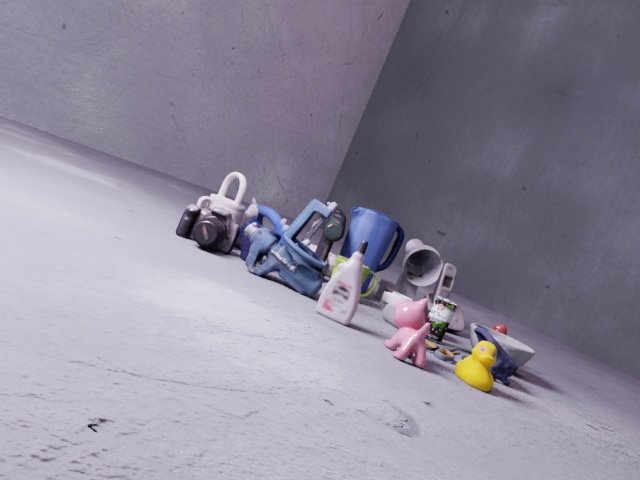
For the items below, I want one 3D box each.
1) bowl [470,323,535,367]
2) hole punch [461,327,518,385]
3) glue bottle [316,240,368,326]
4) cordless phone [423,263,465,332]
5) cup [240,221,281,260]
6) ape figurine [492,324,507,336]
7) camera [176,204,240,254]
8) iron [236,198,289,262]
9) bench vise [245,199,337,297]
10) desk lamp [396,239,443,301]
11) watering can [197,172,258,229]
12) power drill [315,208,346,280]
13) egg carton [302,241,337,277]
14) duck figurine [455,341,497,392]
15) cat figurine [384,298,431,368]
[{"bbox_3d":[0.441,0.275,1.426,0.167,0.075,0.167,23,4,-1],"label":"bowl"},{"bbox_3d":[0.379,0.252,1.260,0.101,0.091,0.108,22,4,-8],"label":"hole punch"},{"bbox_3d":[0.057,0.080,1.155,0.078,0.173,0.037,23,4,9],"label":"glue bottle"},{"bbox_3d":[0.378,0.169,1.671,0.148,0.185,0.093,20,5,-33],"label":"cordless phone"},{"bbox_3d":[-0.152,0.013,1.434,0.091,0.095,0.118,26,5,38],"label":"cup"},{"bbox_3d":[0.474,0.270,1.547,0.076,0.092,0.078,24,4,14],"label":"ape figurine"},{"bbox_3d":[-0.270,-0.035,1.371,0.143,0.101,0.137,23,4,1],"label":"camera"},{"bbox_3d":[-0.148,-0.022,1.591,0.119,0.141,0.257,19,6,-46],"label":"iron"},{"bbox_3d":[-0.062,-0.005,1.286,0.207,0.220,0.121,22,4,-9],"label":"bench vise"},{"bbox_3d":[0.278,0.104,1.767,0.118,0.213,0.203,22,4,-10],"label":"desk lamp"},{"bbox_3d":[-0.243,-0.085,1.514,0.100,0.194,0.173,25,4,25],"label":"watering can"},{"bbox_3d":[0.015,0.006,1.642,0.075,0.208,0.229,22,4,-6],"label":"power drill"},{"bbox_3d":[-0.014,0.058,1.790,0.108,0.069,0.149,19,6,-43],"label":"egg carton"},{"bbox_3d":[0.313,0.238,1.119,0.077,0.086,0.104,23,4,-1],"label":"duck figurine"},{"bbox_3d":[0.176,0.165,1.094,0.067,0.118,0.127,22,4,-14],"label":"cat figurine"}]
